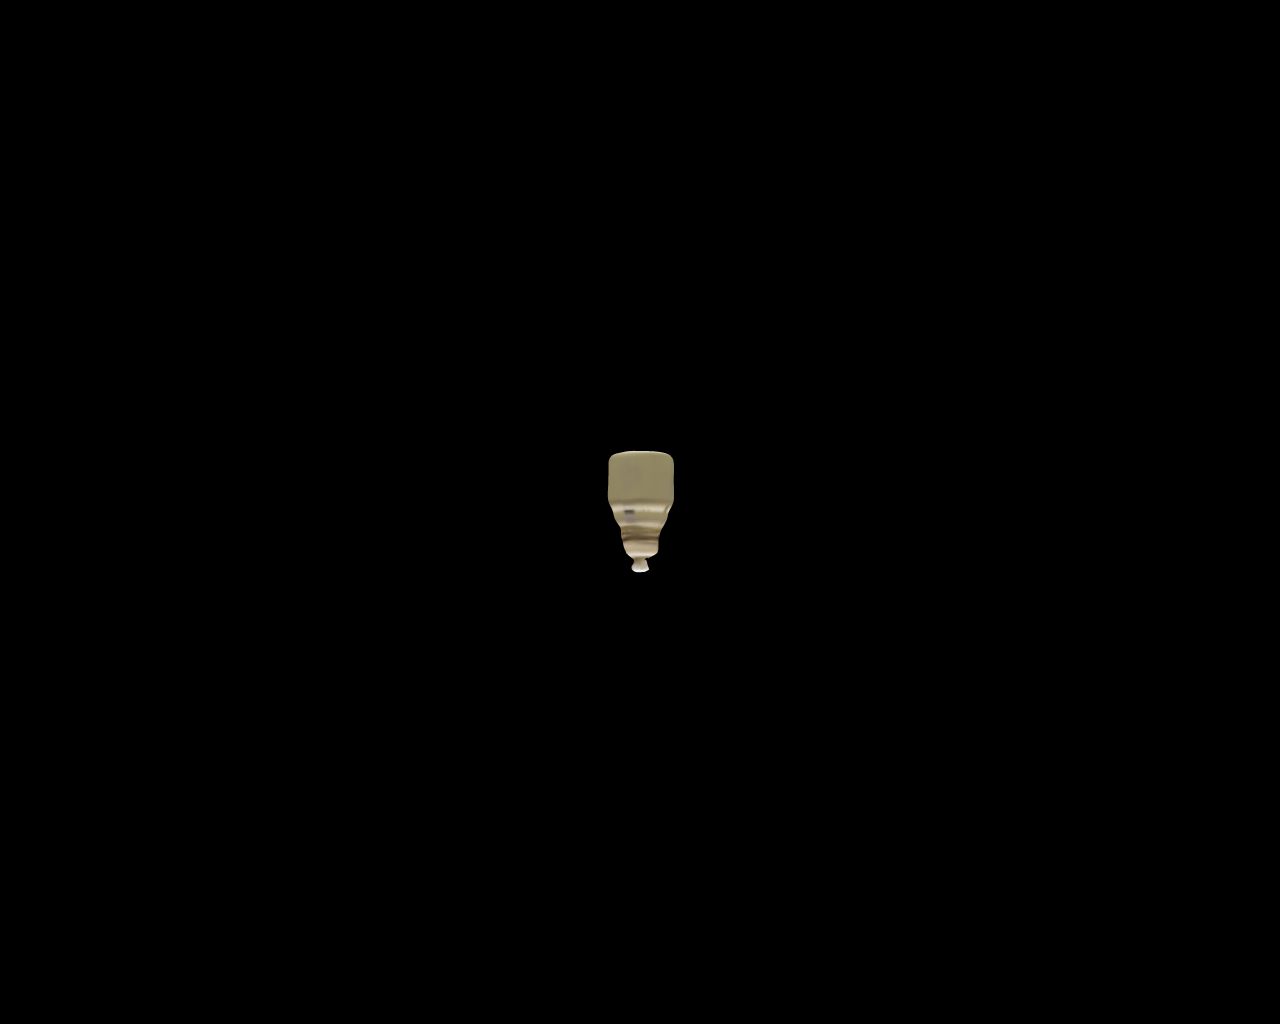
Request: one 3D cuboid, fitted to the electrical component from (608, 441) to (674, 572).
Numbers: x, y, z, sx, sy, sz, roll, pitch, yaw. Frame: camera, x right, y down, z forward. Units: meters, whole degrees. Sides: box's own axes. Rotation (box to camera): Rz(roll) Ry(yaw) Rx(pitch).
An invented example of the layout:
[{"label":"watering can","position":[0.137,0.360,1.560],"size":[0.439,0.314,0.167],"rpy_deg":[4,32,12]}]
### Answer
[{"label":"electrical component","position":[0.001,-0.003,0.650],"size":[0.040,0.078,0.040],"rpy_deg":[0,-4,0]}]
